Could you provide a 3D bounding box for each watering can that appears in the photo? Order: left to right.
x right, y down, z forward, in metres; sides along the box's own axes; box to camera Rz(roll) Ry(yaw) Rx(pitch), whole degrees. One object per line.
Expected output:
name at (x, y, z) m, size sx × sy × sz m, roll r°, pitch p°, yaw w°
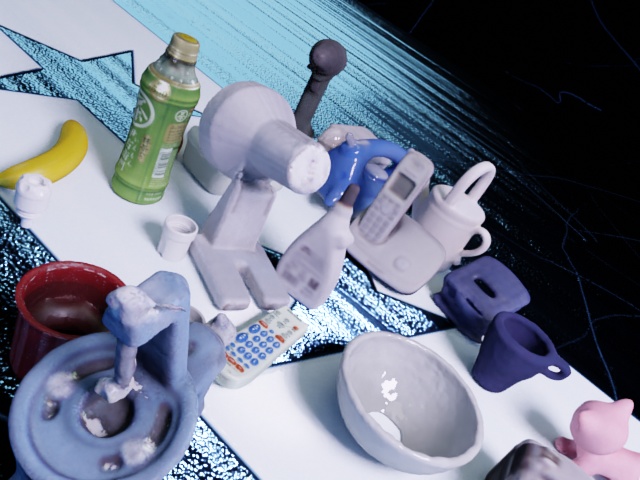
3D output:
watering can at (0.215, -0.053, 0.947) m, size 0.172 × 0.194 × 0.101 m, roll 35°, pitch 30°, yaw 9°

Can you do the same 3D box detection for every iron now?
iron at (0.099, -0.117, 0.998) m, size 0.259 × 0.141 × 0.118 m, roll -3°, pitch 43°, yaw -43°

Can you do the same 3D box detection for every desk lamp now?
desk lamp at (-0.075, -0.058, 0.689) m, size 0.118 × 0.213 × 0.202 m, roll 1°, pitch 40°, yaw -39°

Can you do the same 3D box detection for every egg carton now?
egg carton at (0.067, -0.177, 1.132) m, size 0.151 × 0.069 × 0.107 m, roll -8°, pitch 47°, yaw -47°

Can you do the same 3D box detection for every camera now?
camera at (0.232, 0.279, 0.555) m, size 0.136 × 0.100 × 0.143 m, roll 36°, pitch 31°, yaw 11°

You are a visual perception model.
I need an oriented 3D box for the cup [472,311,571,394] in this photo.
cup at (0.258, 0.164, 0.757) m, size 0.117 × 0.095 × 0.092 m, roll 34°, pitch 30°, yaw 7°

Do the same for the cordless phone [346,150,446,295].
cordless phone at (0.132, -0.025, 0.843) m, size 0.147 × 0.185 × 0.094 m, roll 38°, pitch 31°, yaw 15°

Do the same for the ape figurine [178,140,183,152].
ape figurine at (-0.232, -0.176, 0.854) m, size 0.078 × 0.092 × 0.076 m, roll -5°, pitch 44°, yaw -44°

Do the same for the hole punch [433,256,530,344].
hole punch at (0.245, 0.086, 0.866) m, size 0.101 × 0.091 × 0.108 m, roll -3°, pitch 43°, yaw -43°

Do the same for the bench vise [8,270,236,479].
bench vise at (-0.131, 0.086, 0.417) m, size 0.121 × 0.219 × 0.207 m, roll 27°, pitch 30°, yaw -4°

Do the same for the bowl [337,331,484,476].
bowl at (0.083, 0.181, 0.602) m, size 0.168 × 0.074 × 0.167 m, roll 22°, pitch 31°, yaw -13°

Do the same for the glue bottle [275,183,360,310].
glue bottle at (0.006, 0.003, 0.707) m, size 0.078 × 0.173 × 0.037 m, roll 39°, pitch 31°, yaw 16°

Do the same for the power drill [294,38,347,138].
power drill at (-0.011, -0.288, 1.094) m, size 0.075 × 0.208 × 0.230 m, roll 28°, pitch 30°, yaw -3°

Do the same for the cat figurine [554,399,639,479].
cat figurine at (0.347, 0.244, 0.689) m, size 0.128 × 0.117 × 0.067 m, roll 30°, pitch 30°, yaw 1°
